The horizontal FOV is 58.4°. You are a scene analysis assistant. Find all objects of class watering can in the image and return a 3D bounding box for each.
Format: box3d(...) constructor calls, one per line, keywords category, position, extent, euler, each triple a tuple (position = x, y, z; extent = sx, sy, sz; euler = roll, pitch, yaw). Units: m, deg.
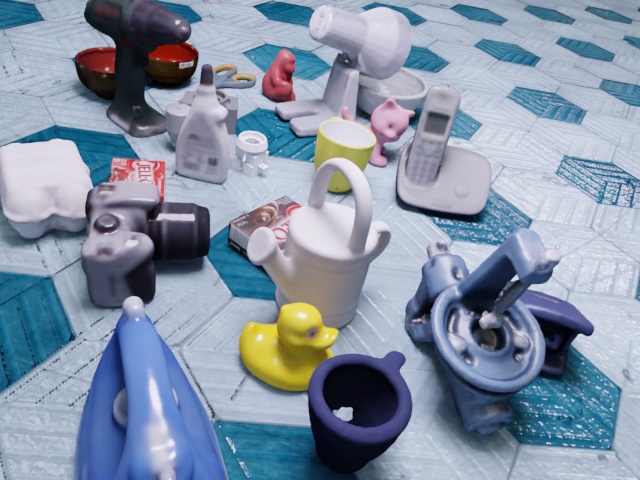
box3d(category="watering can", position=(0.007, 0.004, 0.629), extent=(0.100, 0.194, 0.173), euler=(32, 42, 23))

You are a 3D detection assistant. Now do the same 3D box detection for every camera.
box3d(category="camera", position=(-0.196, -0.008, 0.659), extent=(0.137, 0.101, 0.143), euler=(0, 40, -16))

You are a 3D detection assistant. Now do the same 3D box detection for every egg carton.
box3d(category="egg carton", position=(-0.342, -0.068, 0.717), extent=(0.107, 0.069, 0.150), euler=(-12, 45, -29))

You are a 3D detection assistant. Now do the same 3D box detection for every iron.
box3d(category="iron", position=(-0.144, 0.131, 0.468), extent=(0.119, 0.141, 0.257), euler=(-7, 42, -23))

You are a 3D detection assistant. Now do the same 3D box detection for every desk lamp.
box3d(category="desk lamp", position=(0.043, -0.303, 1.009), extent=(0.204, 0.213, 0.117), euler=(-14, 45, -31))

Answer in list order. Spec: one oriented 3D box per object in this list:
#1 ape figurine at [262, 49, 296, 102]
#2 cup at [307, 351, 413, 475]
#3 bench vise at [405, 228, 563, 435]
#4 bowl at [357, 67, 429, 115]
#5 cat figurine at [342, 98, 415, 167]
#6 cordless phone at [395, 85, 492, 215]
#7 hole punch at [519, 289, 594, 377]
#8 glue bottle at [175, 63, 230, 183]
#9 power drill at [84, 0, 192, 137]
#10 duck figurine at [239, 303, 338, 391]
box3d(category="ape figurine", position=(-0.070, -0.315, 1.089), extent=(0.076, 0.092, 0.078), euler=(20, 38, 9))
box3d(category="cup", position=(0.035, 0.159, 0.524), extent=(0.091, 0.095, 0.118), euler=(31, 41, 22))
box3d(category="bench vise", position=(0.153, 0.058, 0.584), extent=(0.122, 0.220, 0.206), euler=(-13, 45, -29))
box3d(category="bowl", position=(0.125, -0.285, 1.123), extent=(0.167, 0.075, 0.167), euler=(8, 38, -6))
box3d(category="cat figurine", position=(0.092, -0.191, 0.961), extent=(0.128, 0.118, 0.067), euler=(9, 38, -5))
box3d(category="cordless phone", position=(0.199, -0.133, 0.865), extent=(0.147, 0.185, 0.094), euler=(9, 38, -5))
box3d(category="hole punch", position=(0.254, 0.089, 0.679), extent=(0.108, 0.091, 0.101), euler=(17, 38, 5))
box3d(category="glue bottle", position=(-0.162, -0.164, 0.807), extent=(0.078, 0.173, 0.037), euler=(13, 38, 1))
box3d(category="power drill", position=(-0.277, -0.273, 0.880), extent=(0.229, 0.208, 0.076), euler=(35, 43, 26))
box3d(category="duck figurine", position=(-0.030, 0.099, 0.586), extent=(0.104, 0.086, 0.077), euler=(16, 38, 4))
